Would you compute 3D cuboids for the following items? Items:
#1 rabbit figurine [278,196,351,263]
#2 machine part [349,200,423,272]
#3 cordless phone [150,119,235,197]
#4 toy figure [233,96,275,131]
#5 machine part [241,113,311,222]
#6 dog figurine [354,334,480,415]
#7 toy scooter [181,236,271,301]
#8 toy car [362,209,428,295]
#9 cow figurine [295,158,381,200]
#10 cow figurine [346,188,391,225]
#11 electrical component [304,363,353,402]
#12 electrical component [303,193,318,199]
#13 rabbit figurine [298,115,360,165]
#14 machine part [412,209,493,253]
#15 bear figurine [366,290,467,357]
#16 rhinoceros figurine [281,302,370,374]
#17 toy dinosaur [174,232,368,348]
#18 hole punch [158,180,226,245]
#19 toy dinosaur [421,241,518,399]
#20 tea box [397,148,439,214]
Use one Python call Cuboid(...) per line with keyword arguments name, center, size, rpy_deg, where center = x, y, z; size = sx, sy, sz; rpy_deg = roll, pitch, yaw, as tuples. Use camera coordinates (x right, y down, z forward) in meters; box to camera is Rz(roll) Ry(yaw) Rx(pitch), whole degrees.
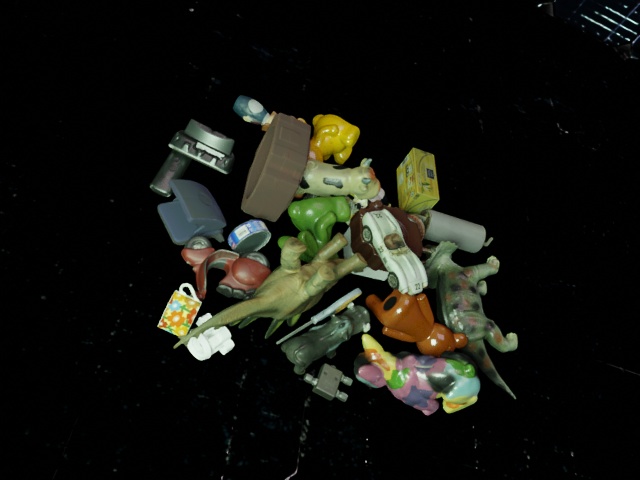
Cuboid(name="rabbit figurine", center=(-0.002, -0.004, 1.166), size=(0.159, 0.121, 0.170), rpy_deg=(0, 74, -46))
Cuboid(name="machine part", center=(0.150, -0.006, 1.213), size=(0.179, 0.056, 0.179), rpy_deg=(14, 52, -19))
Cuboid(name="cordless phone", center=(-0.277, -0.158, 1.181), size=(0.146, 0.088, 0.184), rpy_deg=(26, 59, -9))
Cuboid(name="toy figure", center=(-0.146, -0.309, 1.367), size=(0.154, 0.058, 0.064), rpy_deg=(30, 86, -6))
Cuboid(name="machine part", center=(-0.095, -0.157, 1.179), size=(0.087, 0.201, 0.201), rpy_deg=(20, 49, -18))
Cuboid(name="dog figurine", center=(0.173, 0.252, 1.035), size=(0.219, 0.191, 0.108), rpy_deg=(30, 52, -26))
Cuboid(name="toy scooter", center=(-0.187, 0.073, 1.043), size=(0.184, 0.075, 0.135), rpy_deg=(19, 49, -11))
Cuboid(name="toy car", center=(0.154, 0.024, 1.118), size=(0.073, 0.056, 0.202), rpy_deg=(-12, 62, -32))
Cuboid(name="cow figurine", center=(0.042, -0.136, 1.208), size=(0.195, 0.127, 0.085), rpy_deg=(11, 63, -8))
Cuboid(name="cow figurine", center=(0.100, -0.081, 1.318), size=(0.167, 0.068, 0.098), rpy_deg=(-33, 81, -39))
Cuboid(name="electrical component", center=(0.016, 0.270, 1.035), size=(0.094, 0.021, 0.063), rpy_deg=(28, 47, -5))
Cuboid(name="electrical component", center=(0.001, -0.122, 1.296), size=(0.102, 0.045, 0.078), rpy_deg=(-25, 108, -43))
Cuboid(name="rabbit figurine", center=(-0.004, -0.239, 1.352), size=(0.162, 0.122, 0.173), rpy_deg=(38, 66, -5))
Cuboid(name="machine part", center=(0.337, -0.022, 1.388), size=(0.243, 0.079, 0.079), rpy_deg=(15, 50, -18))
Cuboid(name="bear figurine", center=(0.211, 0.176, 1.154), size=(0.195, 0.120, 0.132), rpy_deg=(38, 13, -23))
Cuboid(name="rhinoceros figurine", center=(0.013, 0.184, 1.040), size=(0.190, 0.112, 0.073), rpy_deg=(-24, 67, -30))
Cuboid(name="toy dinosaur", center=(-0.057, 0.095, 0.995), size=(0.471, 0.198, 0.105), rpy_deg=(-9, 52, -52))
Cuboid(name="hole punch", center=(-0.256, -0.064, 1.103), size=(0.116, 0.092, 0.142), rpy_deg=(-15, 61, -39))
Cuboid(name="toy dinosaur", center=(0.325, 0.159, 1.226), size=(0.192, 0.131, 0.405), rpy_deg=(-1, 60, -14))
Cuboid(name="tea box", center=(0.258, -0.149, 1.429), size=(0.068, 0.098, 0.170), rpy_deg=(15, 52, -17))
